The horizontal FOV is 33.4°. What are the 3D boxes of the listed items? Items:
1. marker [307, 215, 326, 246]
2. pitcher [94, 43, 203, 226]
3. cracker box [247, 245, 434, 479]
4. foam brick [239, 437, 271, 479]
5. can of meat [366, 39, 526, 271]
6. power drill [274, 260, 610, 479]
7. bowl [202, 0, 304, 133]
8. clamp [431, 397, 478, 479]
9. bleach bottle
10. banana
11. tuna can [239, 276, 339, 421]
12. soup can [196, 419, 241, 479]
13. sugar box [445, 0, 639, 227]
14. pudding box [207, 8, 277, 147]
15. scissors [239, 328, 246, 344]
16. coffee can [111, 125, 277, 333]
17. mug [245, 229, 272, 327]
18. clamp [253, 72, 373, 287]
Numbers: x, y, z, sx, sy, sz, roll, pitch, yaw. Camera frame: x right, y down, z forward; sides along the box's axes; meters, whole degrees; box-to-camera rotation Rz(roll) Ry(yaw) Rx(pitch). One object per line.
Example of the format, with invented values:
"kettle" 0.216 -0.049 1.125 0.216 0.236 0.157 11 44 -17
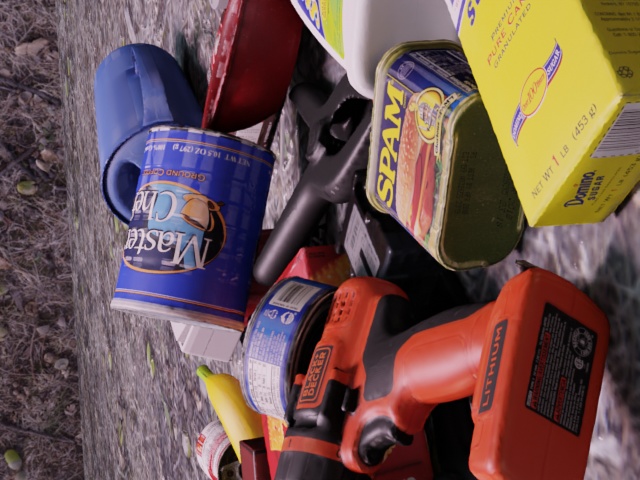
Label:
"marker" -0.006 0.001 0.848 0.020 0.020 0.121 -125 35 -56
"pitcher" -0.188 -0.134 1.188 0.149 0.144 0.243 -48 35 17
"cracker box" 0.009 0.129 0.748 0.164 0.072 0.214 129 135 -62
"foam brick" -0.020 0.183 0.849 0.053 0.078 0.051 176 89 -73
"can of meat" 0.069 -0.045 0.564 0.084 0.057 0.102 -130 39 -55
"power drill" 0.045 0.093 0.523 0.188 0.057 0.184 -17 51 53
"bowl" -0.050 -0.151 0.846 0.162 0.055 0.162 -168 90 -79
"clamp" 0.065 0.149 0.581 0.120 0.039 0.172 -52 32 11
"bleach bottle" 0.015 -0.169 0.685 0.251 0.068 0.102 -128 38 -62
"banana" -0.053 0.197 0.950 0.198 0.037 0.070 65 169 2
"tuna can" -0.010 0.066 0.634 0.034 0.086 0.086 13 112 29
"soup can" -0.078 0.213 1.037 0.102 0.068 0.068 -177 82 -72
"sugar box" 0.099 -0.104 0.476 0.093 0.048 0.176 113 146 -54
"pudding box" -0.071 -0.140 0.972 0.090 0.039 0.113 112 147 -52
"scissors" -0.077 0.111 1.083 0.202 0.016 0.096 -136 48 -62
"coffee can" -0.096 -0.007 0.821 0.103 0.102 0.140 167 114 -71
"mug" -0.062 0.025 0.923 0.117 0.081 0.093 -116 28 -47
"clamp" 0.007 -0.053 0.729 0.210 0.036 0.164 164 120 -67
